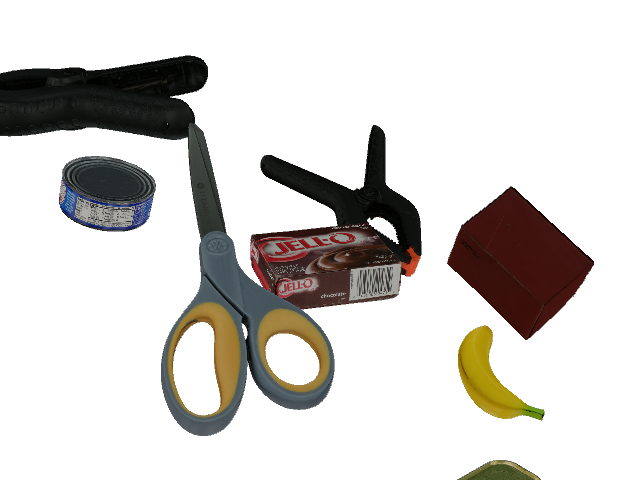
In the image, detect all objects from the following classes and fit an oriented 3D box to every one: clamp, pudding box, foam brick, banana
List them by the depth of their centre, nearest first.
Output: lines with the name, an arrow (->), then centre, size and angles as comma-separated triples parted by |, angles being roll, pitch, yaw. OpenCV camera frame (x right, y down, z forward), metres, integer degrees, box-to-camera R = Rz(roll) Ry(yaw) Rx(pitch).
clamp -> -0.153, -0.095, 0.692 | 0.171, 0.039, 0.120 | 4, 19, 7
foam brick -> 0.132, 0.015, 0.711 | 0.051, 0.078, 0.053 | -36, -21, -22
pudding box -> 0.003, 0.021, 0.926 | 0.113, 0.039, 0.090 | -4, 25, -17
clamp -> 0.038, -0.042, 1.187 | 0.164, 0.210, 0.036 | -13, -36, -23
banana -> 0.196, 0.157, 1.258 | 0.069, 0.037, 0.198 | 9, 25, -16

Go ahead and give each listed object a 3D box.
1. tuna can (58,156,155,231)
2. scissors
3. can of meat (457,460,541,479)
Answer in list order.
tuna can -> -0.197, -0.043, 0.985 | 0.086, 0.034, 0.086 | 13, 28, -7
scissors -> -0.037, 0.015, 0.574 | 0.096, 0.201, 0.016 | 7, -38, -3
can of meat -> 0.136, 0.245, 0.887 | 0.101, 0.084, 0.058 | -20, 28, -34
